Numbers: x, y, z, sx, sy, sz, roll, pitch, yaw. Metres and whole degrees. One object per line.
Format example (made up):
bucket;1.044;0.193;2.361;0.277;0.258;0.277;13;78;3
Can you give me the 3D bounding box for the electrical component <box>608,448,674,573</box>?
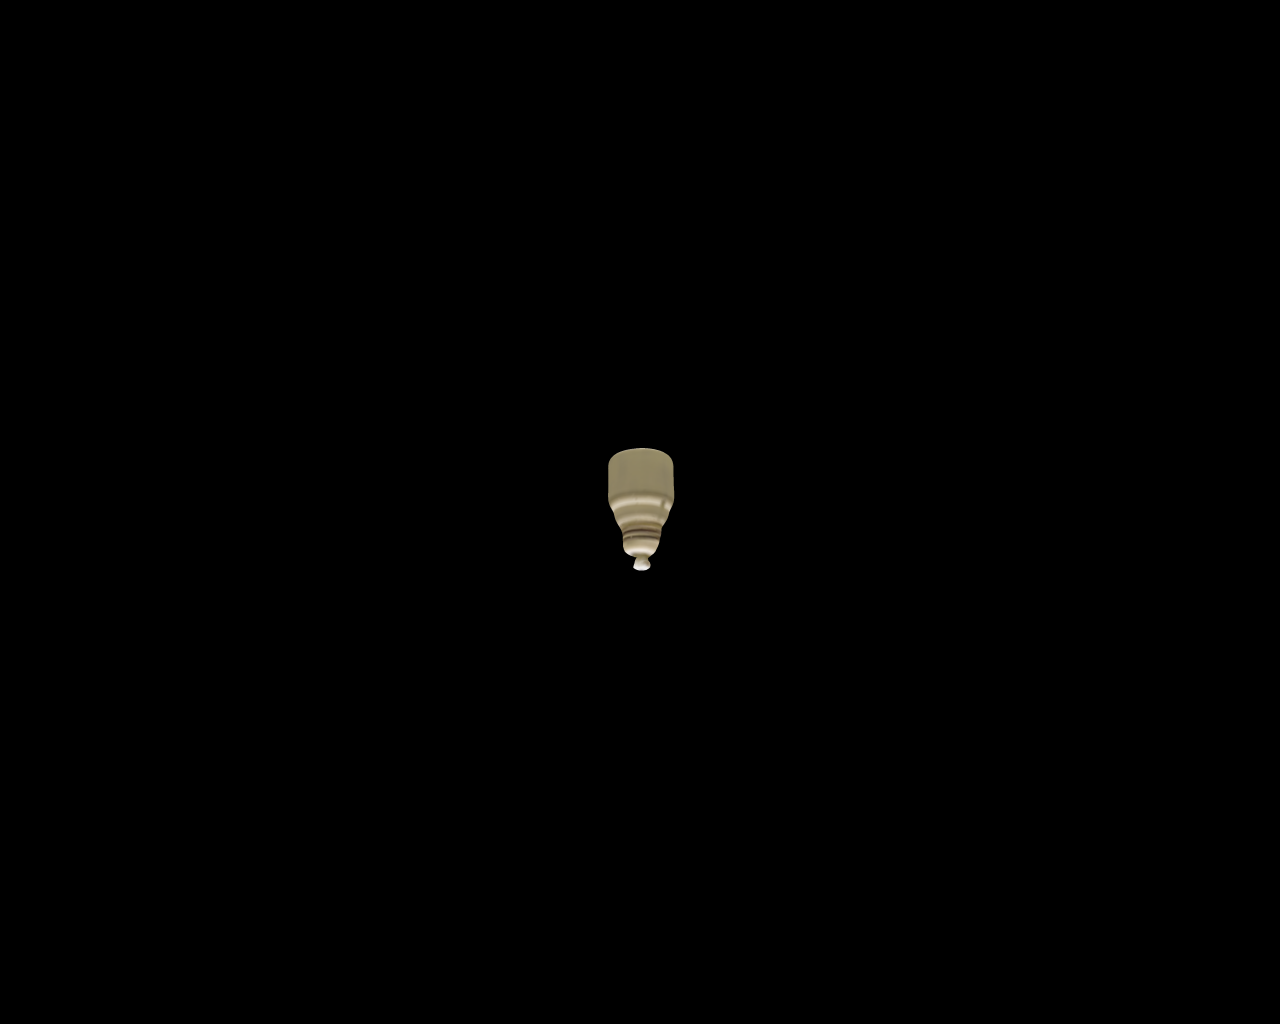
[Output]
electrical component;0.001;-0.003;0.650;0.040;0.078;0.040;0;-19;0
